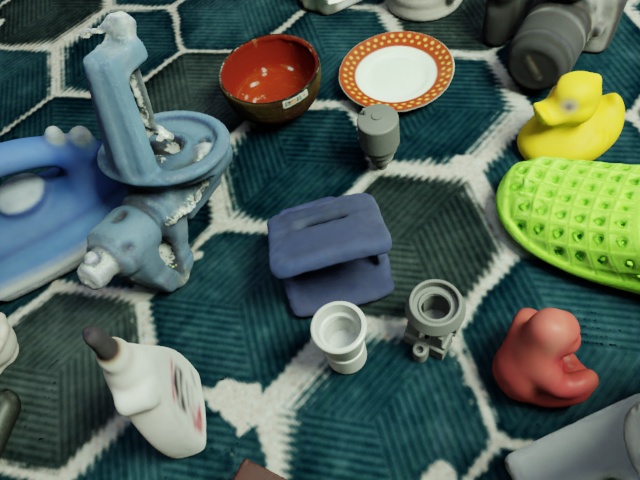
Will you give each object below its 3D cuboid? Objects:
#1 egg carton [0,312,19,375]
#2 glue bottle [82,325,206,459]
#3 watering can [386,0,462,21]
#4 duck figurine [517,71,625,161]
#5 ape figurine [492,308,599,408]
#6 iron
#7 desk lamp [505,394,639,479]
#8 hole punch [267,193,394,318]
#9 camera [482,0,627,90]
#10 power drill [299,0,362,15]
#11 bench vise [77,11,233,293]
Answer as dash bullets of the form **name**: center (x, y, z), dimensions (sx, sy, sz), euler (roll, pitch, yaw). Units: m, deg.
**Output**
- **egg carton**: center (-0.353, 0.113, 0.511), dimensions (0.150, 0.069, 0.107), euler (-1, 58, 9)
- **glue bottle**: center (-0.127, 0.103, 0.416), dimensions (0.037, 0.173, 0.078), euler (-18, 57, -2)
- **watering can**: center (0.114, -0.366, 0.659), dimensions (0.172, 0.194, 0.101), euler (26, 66, 23)
- **duck figurine**: center (0.245, -0.124, 0.548), dimensions (0.104, 0.086, 0.077), euler (-20, 57, -3)
- **ape figurine**: center (0.169, 0.082, 0.428), dimensions (0.076, 0.092, 0.077), euler (-13, 57, 1)
- **iron**: center (-0.283, -0.047, 0.556), dimensions (0.258, 0.142, 0.118), euler (-29, 58, -9)
- **desk lamp**: center (0.231, 0.113, 0.325), dimensions (0.203, 0.214, 0.117), euler (-23, 57, -5)
- **hole punch**: center (0.005, 0.002, 0.507), dimensions (0.108, 0.091, 0.101), euler (-15, 57, 0)
- **camera**: center (0.238, -0.238, 0.613), dimensions (0.142, 0.101, 0.137), euler (23, 65, 22)
- **power drill**: center (0.019, -0.390, 0.681), dimensions (0.230, 0.209, 0.075), euler (-27, 57, -7)
- **bench vise**: center (-0.147, -0.065, 0.498), dimensions (0.121, 0.220, 0.207), euler (-4, 58, 8)
